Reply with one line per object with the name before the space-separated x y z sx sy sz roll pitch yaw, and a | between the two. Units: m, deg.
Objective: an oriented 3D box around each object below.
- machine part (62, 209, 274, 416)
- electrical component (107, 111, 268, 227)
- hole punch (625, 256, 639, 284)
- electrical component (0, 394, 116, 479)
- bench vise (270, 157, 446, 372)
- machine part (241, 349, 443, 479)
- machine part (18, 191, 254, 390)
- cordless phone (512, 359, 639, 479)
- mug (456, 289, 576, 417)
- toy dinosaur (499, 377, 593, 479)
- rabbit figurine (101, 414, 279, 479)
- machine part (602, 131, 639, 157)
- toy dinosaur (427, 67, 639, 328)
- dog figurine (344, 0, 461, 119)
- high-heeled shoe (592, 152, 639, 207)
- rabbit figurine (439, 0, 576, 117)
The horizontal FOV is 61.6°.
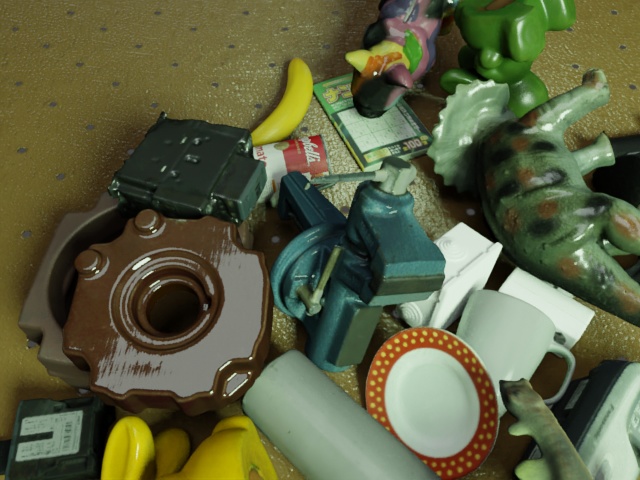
machine part | -0.122 0.058 0.450 0.179 0.056 0.179 1 63 -2
electrical component | -0.124 -0.063 0.539 0.134 0.058 0.115 14 58 12
hole punch | 0.382 0.052 0.536 0.142 0.092 0.116 -37 31 -20
electrical component | -0.249 0.182 0.480 0.119 0.047 0.075 -4 54 -2
bench vise | 0.009 -0.003 0.518 0.129 0.223 0.241 -12 39 -22
machine part | 0.015 0.174 0.458 0.243 0.079 0.079 36 63 26
machine part | -0.173 0.050 0.547 0.202 0.087 0.201 3 55 2
cordless phone | 0.269 0.204 0.431 0.184 0.088 0.146 40 64 13
mug | 0.169 0.117 0.496 0.110 0.080 0.107 28 73 16
toy dinosaur | 0.169 0.293 0.270 0.199 0.105 0.472 -13 54 0
rabbit figurine | -0.122 0.216 0.415 0.173 0.121 0.162 -30 58 4
machine part | 0.411 -0.116 0.673 0.139 0.039 0.084 -11 63 -8
toy dinosaur | 0.228 -0.040 0.545 0.192 0.131 0.405 -18 48 14
dog figurine | 0.103 -0.259 0.688 0.108 0.191 0.219 26 34 2
high-heeled shoe | 0.406 -0.051 0.549 0.145 0.086 0.249 -8 21 -2
rabbit figurine | 0.232 -0.218 0.683 0.159 0.170 0.121 11 49 41
